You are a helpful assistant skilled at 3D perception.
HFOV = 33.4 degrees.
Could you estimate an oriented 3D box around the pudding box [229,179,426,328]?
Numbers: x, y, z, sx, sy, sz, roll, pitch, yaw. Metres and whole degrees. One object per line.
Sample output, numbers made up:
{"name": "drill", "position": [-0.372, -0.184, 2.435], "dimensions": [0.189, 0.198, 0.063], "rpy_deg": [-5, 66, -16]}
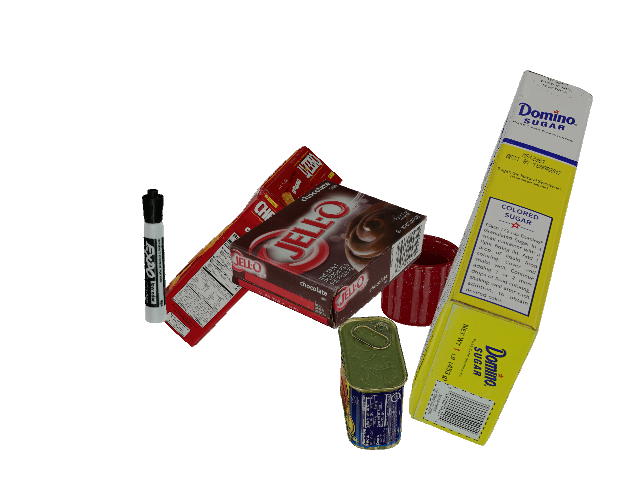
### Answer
{"name": "pudding box", "position": [0.006, 0.006, 0.738], "dimensions": [0.090, 0.039, 0.113], "rpy_deg": [23, 37, 30]}

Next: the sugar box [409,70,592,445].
{"name": "sugar box", "position": [0.093, 0.004, 0.533], "dimensions": [0.048, 0.093, 0.176], "rpy_deg": [21, 48, 8]}

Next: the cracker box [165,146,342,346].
{"name": "cracker box", "position": [-0.084, 0.003, 1.231], "dimensions": [0.214, 0.072, 0.164], "rpy_deg": [-46, 5, 26]}

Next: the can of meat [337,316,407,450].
{"name": "can of meat", "position": [0.048, 0.137, 1.022], "dimensions": [0.057, 0.084, 0.102], "rpy_deg": [-4, 36, -4]}

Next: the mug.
{"name": "mug", "position": [0.124, 0.050, 1.237], "dimensions": [0.117, 0.081, 0.093], "rpy_deg": [12, 25, 20]}

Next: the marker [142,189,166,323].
{"name": "marker", "position": [-0.147, 0.014, 0.946], "dimensions": [0.020, 0.121, 0.020], "rpy_deg": [1, 17, 0]}
